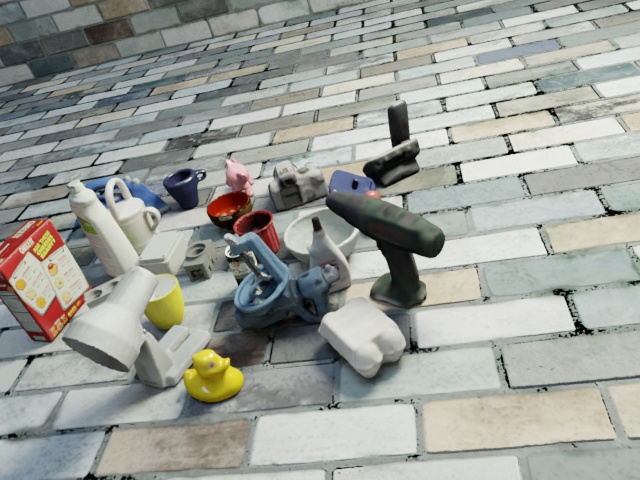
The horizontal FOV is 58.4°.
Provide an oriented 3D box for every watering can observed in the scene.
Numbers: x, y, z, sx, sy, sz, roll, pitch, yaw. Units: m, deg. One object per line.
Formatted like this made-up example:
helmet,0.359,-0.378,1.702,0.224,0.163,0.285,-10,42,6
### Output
watering can,-0.482,-0.060,1.407,0.173,0.194,0.100,-20,35,-5

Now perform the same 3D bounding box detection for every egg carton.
egg carton,0.072,0.163,0.977,0.107,0.069,0.149,-31,37,-19

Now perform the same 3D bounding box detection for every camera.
camera,-0.066,-0.161,1.456,0.143,0.101,0.136,-18,35,-2

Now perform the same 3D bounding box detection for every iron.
iron,-0.553,-0.116,1.560,0.258,0.142,0.118,-12,35,7

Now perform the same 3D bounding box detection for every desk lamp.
desk lamp,-0.321,0.166,1.010,0.117,0.214,0.203,6,41,29

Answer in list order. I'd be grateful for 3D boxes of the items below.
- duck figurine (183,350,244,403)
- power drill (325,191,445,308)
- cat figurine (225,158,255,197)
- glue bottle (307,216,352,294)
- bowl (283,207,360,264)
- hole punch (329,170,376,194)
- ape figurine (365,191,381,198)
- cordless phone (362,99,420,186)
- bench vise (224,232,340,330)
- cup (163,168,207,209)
duck figurine,-0.192,0.226,0.986,0.104,0.086,0.077,-5,36,16
power drill,0.120,0.016,1.037,0.228,0.209,0.076,14,45,36
cat figurine,-0.219,-0.172,1.519,0.067,0.118,0.127,-17,35,0
glue bottle,0.009,0.027,1.100,0.078,0.173,0.037,-22,35,-7
bowl,0.011,0.004,1.217,0.167,0.075,0.167,-11,35,8
hole punch,0.077,-0.114,1.339,0.101,0.091,0.108,-6,36,16
ape figurine,0.122,-0.068,1.256,0.077,0.092,0.076,6,41,30
cordless phone,0.166,-0.241,1.395,0.148,0.185,0.093,-29,37,-17
bench vise,-0.079,0.058,1.052,0.207,0.220,0.121,-23,35,-9
cup,-0.352,-0.138,1.548,0.118,0.095,0.091,-23,35,-8
